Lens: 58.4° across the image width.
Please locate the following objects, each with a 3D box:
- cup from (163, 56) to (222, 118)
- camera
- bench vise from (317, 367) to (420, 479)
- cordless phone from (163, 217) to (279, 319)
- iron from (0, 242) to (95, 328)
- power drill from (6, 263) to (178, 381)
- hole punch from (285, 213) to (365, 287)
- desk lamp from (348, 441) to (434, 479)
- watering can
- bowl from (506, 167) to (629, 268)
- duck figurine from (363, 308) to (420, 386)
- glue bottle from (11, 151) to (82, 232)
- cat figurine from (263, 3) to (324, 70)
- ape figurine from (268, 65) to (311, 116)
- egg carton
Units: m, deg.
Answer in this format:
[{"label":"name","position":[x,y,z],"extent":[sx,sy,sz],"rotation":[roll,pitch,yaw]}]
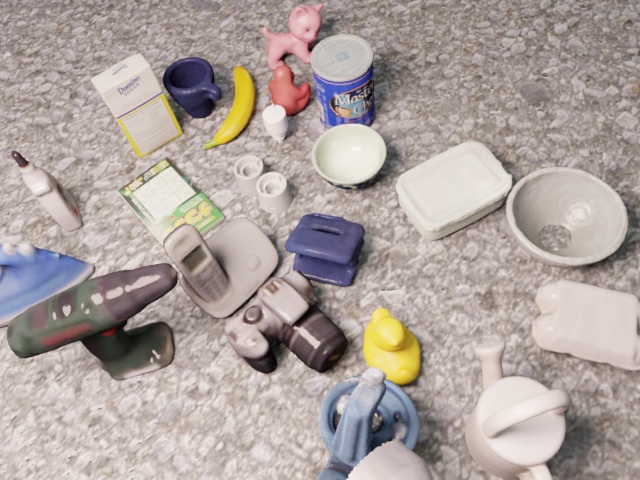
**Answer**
[{"label":"cup","position":[-0.217,-0.264,1.040],"extent":[0.117,0.095,0.092],"rotation":[28,67,20]},{"label":"camera","position":[-0.040,0.127,0.794],"extent":[0.136,0.101,0.143],"rotation":[39,71,24]},{"label":"bench vise","position":[0.049,0.239,0.652],"extent":[0.121,0.220,0.207],"rotation":[7,62,11]},{"label":"cordless phone","position":[-0.143,0.017,0.820],"extent":[0.094,0.185,0.148],"rotation":[34,69,23]},{"label":"iron","position":[-0.496,0.049,0.866],"extent":[0.258,0.141,0.118],"rotation":[-18,60,-4]},{"label":"power drill","position":[-0.273,0.114,0.766],"extent":[0.229,0.209,0.075],"rotation":[-17,60,-3]},{"label":"hole punch","position":[0.008,0.003,0.865],"extent":[0.108,0.091,0.101],"rotation":[12,62,13]},{"label":"desk lamp","position":[0.114,0.326,0.599],"extent":[0.202,0.214,0.118],"rotation":[38,71,24]},{"label":"watering can","position":[0.225,0.205,0.666],"extent":[0.101,0.194,0.172],"rotation":[-35,63,-13]},{"label":"bowl","position":[0.357,-0.022,0.850],"extent":[0.167,0.075,0.167],"rotation":[-3,60,5]},{"label":"duck figurine","position":[0.098,0.141,0.780],"extent":[0.077,0.086,0.104],"rotation":[-20,60,-5]},{"label":"glue bottle","position":[-0.442,-0.085,0.918],"extent":[0.037,0.173,0.078],"rotation":[-30,61,-11]},{"label":"cat figurine","position":[-0.047,-0.395,1.082],"extent":[0.128,0.118,0.067],"rotation":[-15,60,-2]},{"label":"ape figurine","position":[-0.060,-0.276,1.031],"extent":[0.077,0.092,0.076],"rotation":[23,65,18]},{"label":"egg carton","position":[0.365,0.114,0.774],"extent":[0.150,0.069,0.107],"rotation":[12,62,13]}]
